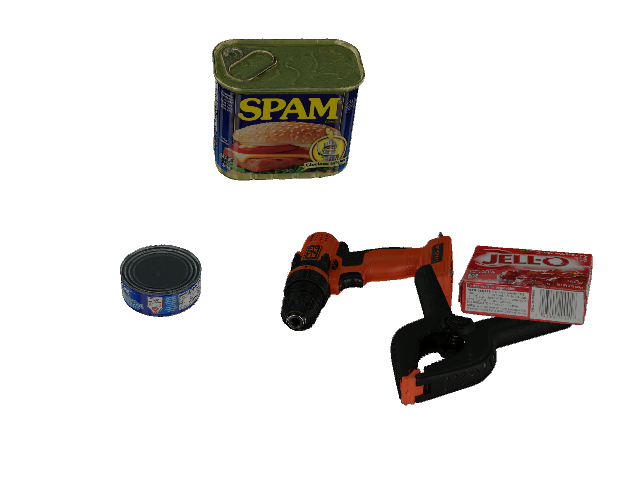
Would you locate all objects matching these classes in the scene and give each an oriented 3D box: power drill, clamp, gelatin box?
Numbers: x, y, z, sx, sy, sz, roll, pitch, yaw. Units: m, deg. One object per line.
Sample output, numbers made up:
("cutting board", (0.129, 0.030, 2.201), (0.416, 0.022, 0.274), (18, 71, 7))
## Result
("power drill", (0.054, 0.044, 1.206), (0.188, 0.057, 0.184), (0, 29, 10))
("clamp", (0.118, 0.084, 0.978), (0.165, 0.036, 0.209), (18, 32, 33))
("gelatin box", (0.151, 0.030, 0.779), (0.089, 0.030, 0.073), (5, 21, 16))

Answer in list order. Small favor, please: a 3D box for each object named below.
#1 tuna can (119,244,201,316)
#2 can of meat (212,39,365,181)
("tuna can", (-0.170, 0.043, 1.139), (0.086, 0.034, 0.086), (3, 36, -2))
("can of meat", (-0.025, -0.090, 0.746), (0.102, 0.057, 0.084), (-2, -45, -9))
